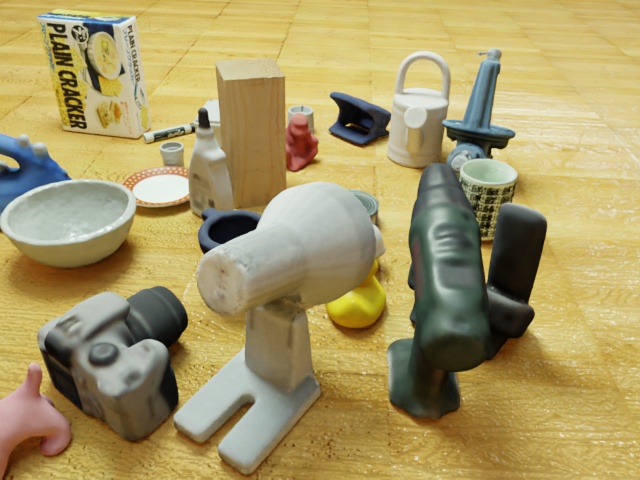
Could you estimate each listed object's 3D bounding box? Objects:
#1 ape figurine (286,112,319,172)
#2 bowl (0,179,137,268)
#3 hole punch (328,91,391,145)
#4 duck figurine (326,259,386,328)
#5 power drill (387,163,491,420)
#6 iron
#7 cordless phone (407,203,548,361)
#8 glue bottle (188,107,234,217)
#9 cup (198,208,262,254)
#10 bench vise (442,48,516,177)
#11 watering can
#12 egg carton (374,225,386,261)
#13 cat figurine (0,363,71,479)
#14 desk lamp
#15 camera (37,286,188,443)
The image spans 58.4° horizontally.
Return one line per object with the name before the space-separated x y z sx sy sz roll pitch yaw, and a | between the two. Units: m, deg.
ape figurine | -0.040 -0.179 1.012 0.078 0.092 0.076 -7 35 -12
bowl | -0.328 -0.013 0.768 0.167 0.075 0.167 2 34 -1
hole punch | 0.079 -0.250 1.123 0.108 0.091 0.101 30 43 34
duck figurine | 0.044 0.047 0.692 0.077 0.086 0.104 6 35 6
power drill | 0.113 0.061 0.567 0.075 0.208 0.229 3 34 1
iron | -0.471 -0.101 0.829 0.258 0.141 0.118 -2 35 -6
cordless phone | 0.176 0.026 0.642 0.147 0.185 0.094 21 39 26
glue bottle | -0.161 -0.108 0.829 0.077 0.173 0.037 27 42 32
cup | -0.111 0.018 0.718 0.092 0.095 0.117 -26 43 -34
bench vise | 0.262 -0.180 0.918 0.121 0.220 0.207 4 34 4
watering can | 0.178 -0.231 1.010 0.101 0.194 0.172 -3 35 -7
egg carton | 0.007 0.003 0.769 0.150 0.069 0.107 -10 36 -17
cat figurine | -0.291 0.155 0.488 0.067 0.118 0.128 27 42 32
desk lamp | -0.042 0.069 0.543 0.117 0.214 0.204 21 39 25
camera | -0.193 0.103 0.583 0.142 0.101 0.137 23 40 28
